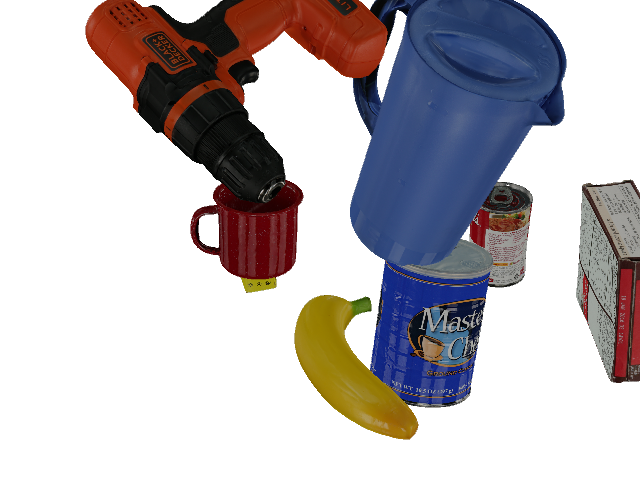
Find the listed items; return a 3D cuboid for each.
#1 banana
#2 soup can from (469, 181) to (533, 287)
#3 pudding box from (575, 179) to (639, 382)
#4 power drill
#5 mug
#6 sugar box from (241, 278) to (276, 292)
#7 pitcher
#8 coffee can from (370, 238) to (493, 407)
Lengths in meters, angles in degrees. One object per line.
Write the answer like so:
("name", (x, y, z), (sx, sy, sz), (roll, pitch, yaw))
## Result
("banana", (0.018, 0.082, 0.771), (0.069, 0.037, 0.198), (-7, 25, -4))
("soup can", (0.204, -0.007, 1.213), (0.068, 0.102, 0.068), (-1, 32, 1))
("pudding box", (0.194, 0.024, 0.687), (0.039, 0.090, 0.113), (-3, 27, 1))
("power drill", (-0.042, -0.122, 0.746), (0.187, 0.184, 0.057), (-31, -21, -36))
("mug", (-0.077, -0.011, 1.112), (0.117, 0.081, 0.093), (-4, 29, -11))
("sugar box", (-0.086, -0.034, 1.331), (0.048, 0.176, 0.093), (-9, 24, -10))
("pitcher", (0.097, -0.094, 0.928), (0.145, 0.149, 0.243), (6, -39, -12))
("coffee can", (0.106, 0.076, 1.035), (0.103, 0.140, 0.103), (6, 20, -2))
